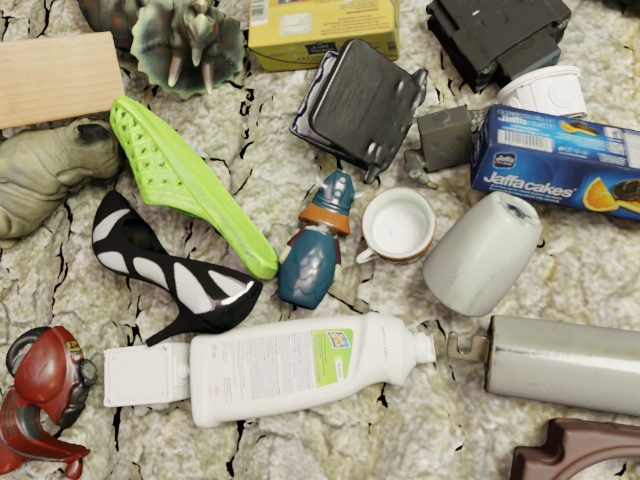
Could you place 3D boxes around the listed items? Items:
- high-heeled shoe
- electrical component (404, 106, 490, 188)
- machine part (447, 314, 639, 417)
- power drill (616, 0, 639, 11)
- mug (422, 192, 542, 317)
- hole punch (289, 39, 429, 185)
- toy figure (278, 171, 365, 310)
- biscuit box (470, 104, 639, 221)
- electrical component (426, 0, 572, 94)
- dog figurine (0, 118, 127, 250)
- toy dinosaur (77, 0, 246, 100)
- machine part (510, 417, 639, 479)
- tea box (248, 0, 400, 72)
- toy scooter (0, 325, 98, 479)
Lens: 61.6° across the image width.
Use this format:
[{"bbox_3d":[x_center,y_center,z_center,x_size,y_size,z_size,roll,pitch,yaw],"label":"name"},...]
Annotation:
[{"bbox_3d":[-0.164,0.005,0.603,0.145,0.086,0.249,-33,63,7],"label":"high-heeled shoe"},{"bbox_3d":[0.139,-0.096,0.567,0.102,0.078,0.045,-9,53,6],"label":"electrical component"},{"bbox_3d":[0.241,0.116,0.493,0.243,0.079,0.079,4,80,15],"label":"machine part"},{"bbox_3d":[0.364,-0.336,0.549,0.207,0.086,0.232,-45,74,-2],"label":"power drill"},{"bbox_3d":[0.160,0.003,0.517,0.081,0.109,0.107,25,129,-6],"label":"mug"},{"bbox_3d":[0.038,-0.144,0.595,0.115,0.092,0.142,27,86,-26],"label":"hole punch"},{"bbox_3d":[-0.002,-0.002,0.587,0.058,0.064,0.154,5,72,52],"label":"toy figure"},{"bbox_3d":[0.247,-0.069,0.502,0.203,0.062,0.059,11,52,4],"label":"biscuit box"},{"bbox_3d":[0.196,-0.228,0.582,0.115,0.058,0.134,-33,73,8],"label":"electrical component"},{"bbox_3d":[-0.330,-0.065,0.660,0.191,0.121,0.172,5,125,4],"label":"dog figurine"},{"bbox_3d":[-0.232,-0.298,0.675,0.405,0.131,0.192,26,107,31],"label":"toy dinosaur"},{"bbox_3d":[0.267,0.262,0.453,0.201,0.087,0.201,4,82,15],"label":"machine part"},{"bbox_3d":[0.007,-0.261,0.630,0.170,0.068,0.098,1,80,13],"label":"tea box"},{"bbox_3d":[-0.310,0.198,0.618,0.135,0.075,0.183,23,89,17],"label":"toy scooter"}]
